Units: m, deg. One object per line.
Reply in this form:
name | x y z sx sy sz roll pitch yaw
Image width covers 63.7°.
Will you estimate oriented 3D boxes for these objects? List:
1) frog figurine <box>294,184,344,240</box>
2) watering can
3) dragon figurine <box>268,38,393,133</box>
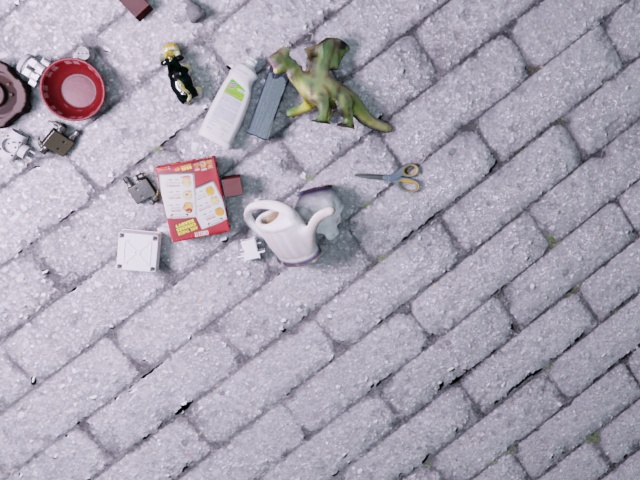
frog figurine | 0.004 -0.074 1.477 0.138 0.122 0.159 -17 91 -24
watering can | -0.065 -0.019 1.403 0.106 0.348 0.220 -55 131 -30
dragon figurine | 0.040 -0.433 1.417 0.410 0.123 0.241 1 99 -29
